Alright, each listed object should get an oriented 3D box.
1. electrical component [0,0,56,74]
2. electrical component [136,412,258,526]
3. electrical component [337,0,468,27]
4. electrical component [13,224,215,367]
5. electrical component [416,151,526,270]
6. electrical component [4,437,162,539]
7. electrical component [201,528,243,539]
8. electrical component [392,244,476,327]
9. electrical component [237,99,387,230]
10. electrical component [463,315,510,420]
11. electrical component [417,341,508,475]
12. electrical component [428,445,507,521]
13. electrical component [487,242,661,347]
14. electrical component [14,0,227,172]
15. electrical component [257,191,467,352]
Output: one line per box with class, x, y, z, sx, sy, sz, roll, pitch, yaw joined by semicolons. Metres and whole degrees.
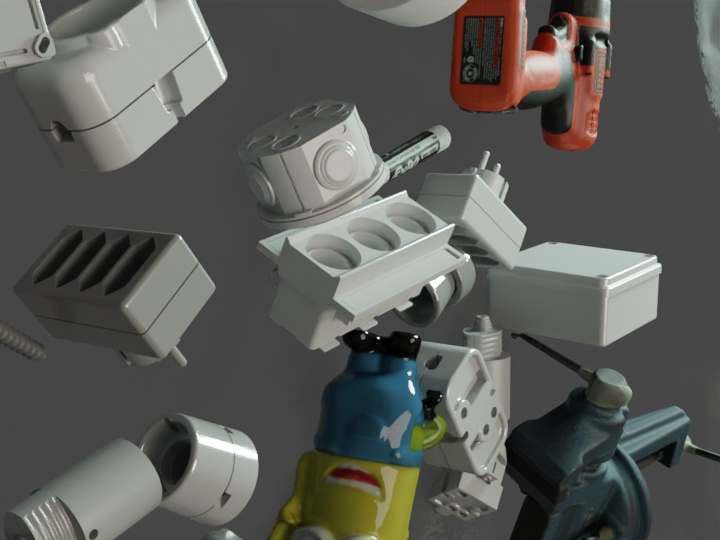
electrical component;-0.180;-0.124;0.444;0.062;0.061;0.096;-27;108;-48
electrical component;-0.092;0.109;0.594;0.047;0.055;0.055;33;69;-46
electrical component;0.031;-0.205;0.671;0.060;0.108;0.108;11;86;-59
electrical component;-0.112;0.022;0.530;0.047;0.083;0.075;-57;135;-31
electrical component;0.089;-0.053;0.815;0.083;0.047;0.075;39;65;-45
electrical component;-0.143;0.123;0.537;0.081;0.043;0.043;-33;120;-45
electrical component;-0.091;0.181;0.622;0.061;0.035;0.035;-46;129;-36
electrical component;0.052;0.010;0.776;0.055;0.045;0.045;-35;122;-45
electrical component;-0.029;-0.062;0.632;0.080;0.080;0.051;-45;124;-39
electrical component;0.096;0.076;0.844;0.043;0.043;0.081;-13;105;-51
electrical component;0.062;0.101;0.790;0.053;0.059;0.095;-52;133;-35
electrical component;0.087;0.157;0.835;0.048;0.066;0.055;32;56;-14
electrical component;0.177;0.018;0.888;0.109;0.109;0.056;-17;111;-51
electrical component;-0.118;-0.099;0.529;0.095;0.054;0.059;-50;132;-36
electrical component;0.000;0.000;0.684;0.121;0.079;0.063;-25;144;-48
